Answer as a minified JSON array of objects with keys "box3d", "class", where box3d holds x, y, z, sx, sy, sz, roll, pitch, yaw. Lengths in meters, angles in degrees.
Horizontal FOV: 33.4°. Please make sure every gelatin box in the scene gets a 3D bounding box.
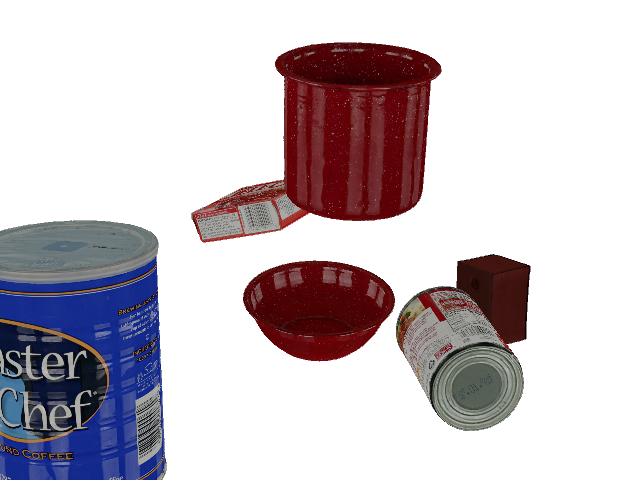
[{"box3d":[-0.051,-0.028,0.886,0.089,0.030,0.073,-8,15,36],"class":"gelatin box"}]

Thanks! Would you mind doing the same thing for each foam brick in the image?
[{"box3d":[0.168,0.059,1.046,0.051,0.078,0.053,-11,19,-34],"class":"foam brick"}]

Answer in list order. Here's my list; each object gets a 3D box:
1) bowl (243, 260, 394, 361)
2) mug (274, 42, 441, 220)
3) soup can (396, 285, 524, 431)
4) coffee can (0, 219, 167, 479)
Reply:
[{"box3d":[-0.002,0.082,1.144,0.162,0.055,0.162,1,27,-1],"class":"bowl"},{"box3d":[0.024,-0.067,0.622,0.093,0.081,0.117,8,26,15],"class":"mug"},{"box3d":[0.098,0.083,0.765,0.068,0.068,0.102,0,20,-10],"class":"soup can"},{"box3d":[-0.141,0.068,0.604,0.103,0.140,0.103,0,15,0],"class":"coffee can"}]
